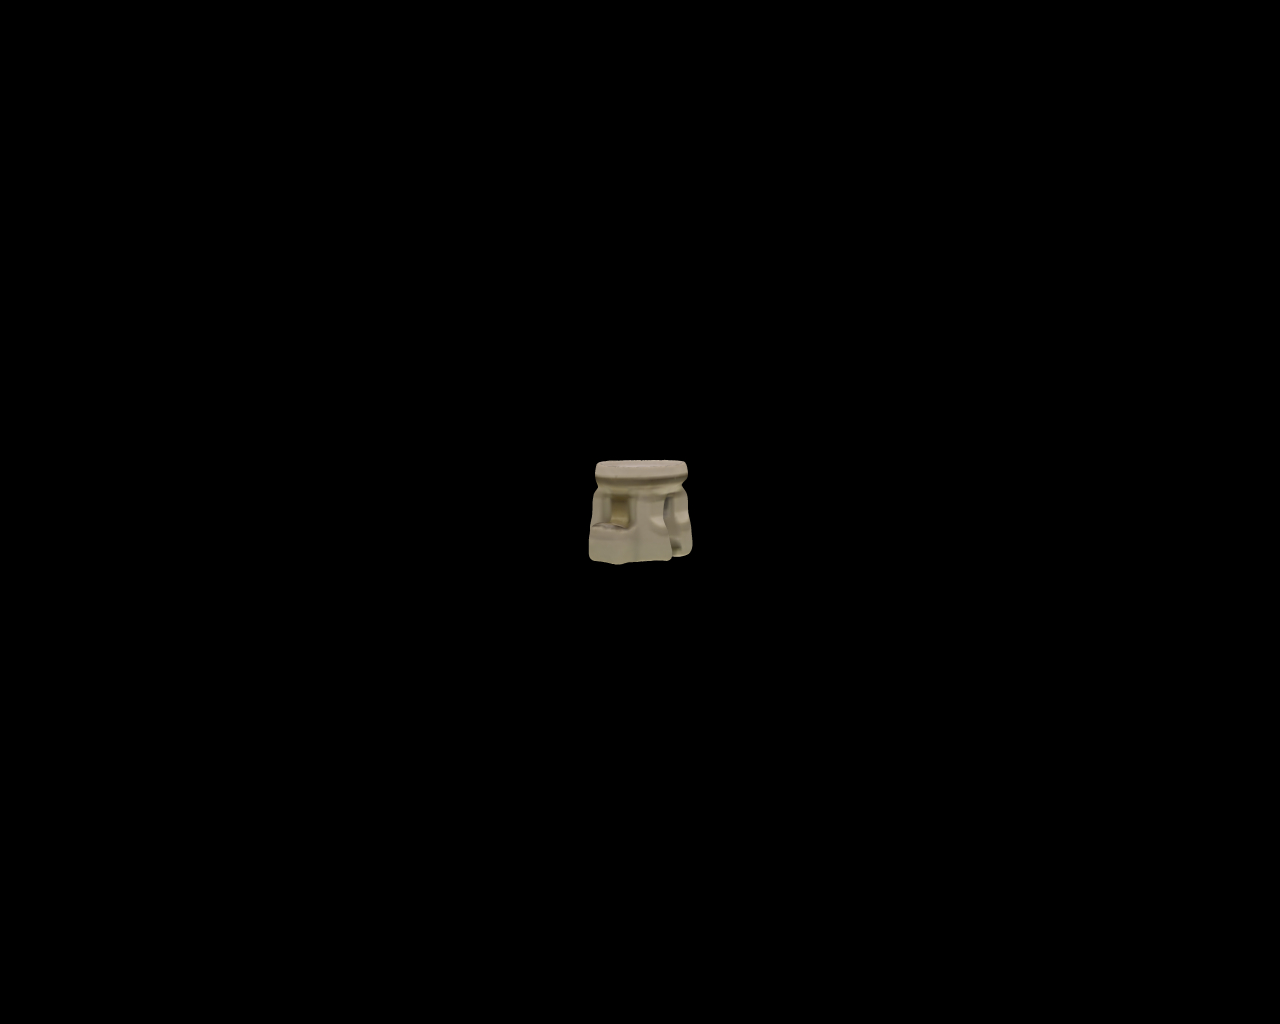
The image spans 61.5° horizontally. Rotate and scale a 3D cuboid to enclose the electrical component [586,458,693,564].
[{"bbox_3d":[0.001,-0.003,0.650,0.058,0.057,0.078,5,9,35],"label":"electrical component"}]
